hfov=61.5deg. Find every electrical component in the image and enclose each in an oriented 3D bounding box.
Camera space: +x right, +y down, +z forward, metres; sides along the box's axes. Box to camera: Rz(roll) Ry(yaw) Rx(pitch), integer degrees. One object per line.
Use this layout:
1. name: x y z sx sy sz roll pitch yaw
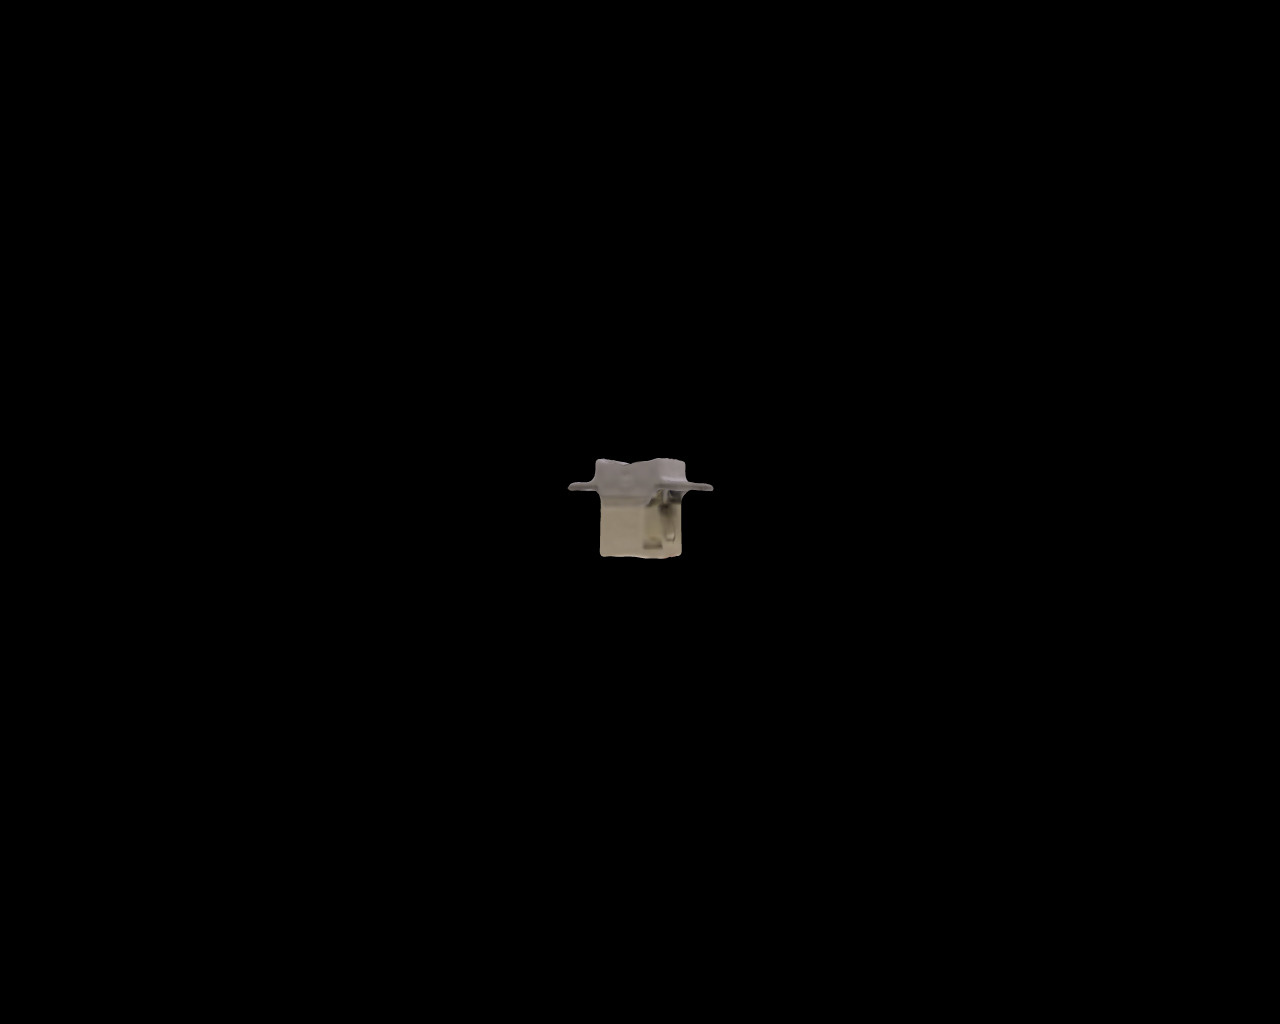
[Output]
1. electrical component: 0.001 -0.003 0.650 0.081 0.063 0.042 0 0 28
